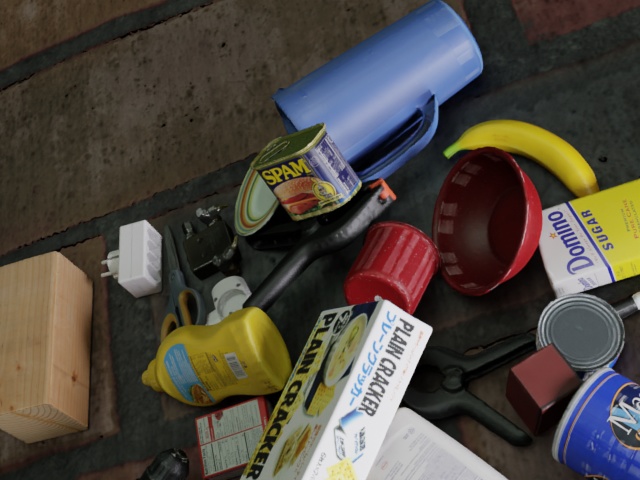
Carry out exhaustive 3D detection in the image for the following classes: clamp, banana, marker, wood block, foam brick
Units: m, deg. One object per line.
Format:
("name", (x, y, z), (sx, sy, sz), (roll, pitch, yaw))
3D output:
("clamp", (-0.008, 0.001, 1.215), (0.210, 0.036, 0.164), (-29, 30, 23))
("banana", (0.239, -0.097, 1.219), (0.198, 0.037, 0.069), (22, 90, 33))
("marker", (0.352, 0.051, 1.091), (0.121, 0.020, 0.020), (-26, 55, 9))
("wood block", (-0.341, 0.131, 1.312), (0.090, 0.090, 0.206), (-15, 57, 15))
("foam brick", (0.217, 0.146, 1.036), (0.053, 0.078, 0.051), (-30, 62, -11))
("clamp", (0.147, 0.159, 1.110), (0.172, 0.039, 0.120), (-8, 54, 17))

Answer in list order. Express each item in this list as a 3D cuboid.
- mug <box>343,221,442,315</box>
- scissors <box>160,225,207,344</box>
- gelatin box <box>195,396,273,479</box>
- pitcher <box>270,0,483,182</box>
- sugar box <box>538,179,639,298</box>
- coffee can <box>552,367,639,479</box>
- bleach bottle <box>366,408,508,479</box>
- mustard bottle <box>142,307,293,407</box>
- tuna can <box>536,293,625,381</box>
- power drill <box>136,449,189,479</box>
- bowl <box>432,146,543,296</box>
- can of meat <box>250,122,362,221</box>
("mug", (0.069, 0.045, 1.169), (0.117, 0.093, 0.081), (-34, 17, 45))
("scissors", (-0.184, 0.067, 1.319), (0.096, 0.016, 0.202), (-59, 34, 15))
("gelatin box", (-0.091, 0.222, 1.184), (0.089, 0.030, 0.073), (-21, 57, 11))
("pitcher", (0.076, -0.174, 1.282), (0.243, 0.149, 0.145), (-34, 12, -1))
("sugar box", (0.319, -0.010, 1.124), (0.176, 0.048, 0.093), (-18, 57, 13))
("coffee can", (0.301, 0.194, 0.980), (0.140, 0.102, 0.102), (30, 77, 34))
("bleach bottle", (0.149, 0.271, 1.030), (0.251, 0.068, 0.102), (35, 84, 32))
("mustard bottle", (-0.128, 0.140, 1.206), (0.192, 0.096, 0.058), (-18, 18, 33))
("tuna can", (0.262, 0.099, 1.081), (0.086, 0.034, 0.086), (-3, 61, 5))
("power drill", (-0.168, 0.333, 1.101), (0.184, 0.057, 0.188), (-56, 39, 10))
("bowl", (0.189, -0.018, 1.153), (0.162, 0.055, 0.162), (-21, 65, 56))
("can of meat", (-0.015, -0.075, 1.206), (0.102, 0.084, 0.057), (-15, 30, 43))
